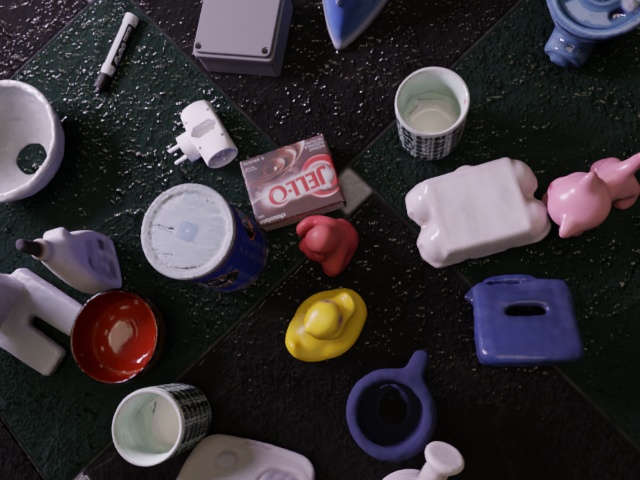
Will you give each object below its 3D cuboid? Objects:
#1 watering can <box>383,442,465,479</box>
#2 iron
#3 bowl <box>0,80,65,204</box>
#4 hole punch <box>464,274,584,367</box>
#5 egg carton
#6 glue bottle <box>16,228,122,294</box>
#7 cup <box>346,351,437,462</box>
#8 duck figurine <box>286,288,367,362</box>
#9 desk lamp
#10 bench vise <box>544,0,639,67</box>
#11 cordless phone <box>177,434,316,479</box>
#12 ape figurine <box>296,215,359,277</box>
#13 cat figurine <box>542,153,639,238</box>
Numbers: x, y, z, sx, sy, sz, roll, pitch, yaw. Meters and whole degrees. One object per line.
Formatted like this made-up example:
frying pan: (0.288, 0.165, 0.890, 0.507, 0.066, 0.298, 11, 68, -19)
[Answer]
watering can: (0.088, 0.282, 0.546, 0.100, 0.194, 0.173, -2, 79, 9)
iron: (0.050, -0.384, 0.705, 0.118, 0.141, 0.258, 14, 82, 12)
bowl: (-0.406, -0.121, 0.763, 0.167, 0.075, 0.167, -2, 79, 9)
hole punch: (0.216, 0.086, 0.615, 0.108, 0.091, 0.101, -4, 79, 9)
egg carton: (0.178, -0.032, 0.655, 0.150, 0.069, 0.107, -17, 77, 6)
glue bottle: (-0.292, 0.019, 0.668, 0.037, 0.173, 0.078, -17, 77, 6)
cup: (0.084, 0.172, 0.618, 0.091, 0.095, 0.118, 27, 85, 13)
duck figurine: (0.003, 0.095, 0.651, 0.104, 0.086, 0.077, -37, 76, 1)
desk lamp: (-0.415, 0.064, 0.658, 0.203, 0.214, 0.118, 28, 85, 13)
bench vise: (0.316, -0.318, 0.609, 0.121, 0.220, 0.207, 13, 82, 12)
cordless phone: (-0.089, 0.266, 0.582, 0.147, 0.185, 0.094, 8, 81, 11)
ape figurine: (0.006, 0.002, 0.664, 0.076, 0.092, 0.078, -17, 77, 6)
cat figurine: (0.293, -0.051, 0.615, 0.128, 0.118, 0.067, -34, 76, 2)
